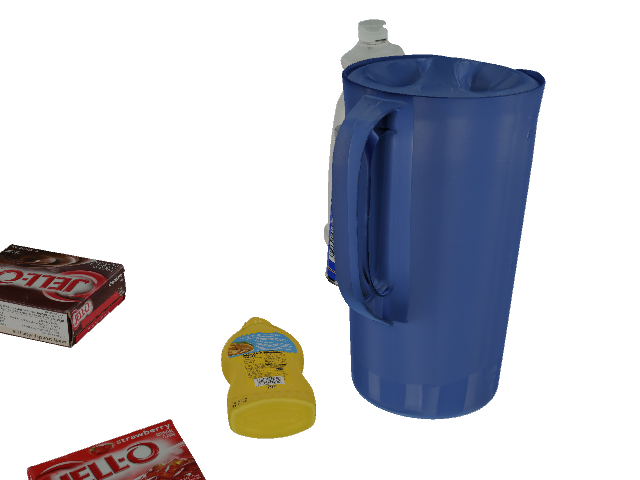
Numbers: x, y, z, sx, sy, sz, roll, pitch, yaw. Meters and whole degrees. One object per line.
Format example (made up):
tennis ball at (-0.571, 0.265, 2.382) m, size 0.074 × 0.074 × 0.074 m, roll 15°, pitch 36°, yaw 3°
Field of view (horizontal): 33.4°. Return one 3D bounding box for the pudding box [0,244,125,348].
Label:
pudding box at (-0.230, 0.044, 0.875) m, size 0.114 × 0.039 × 0.090 m, roll 7°, pitch 24°, yaw 17°

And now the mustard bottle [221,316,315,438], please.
mustard bottle at (-0.065, 0.147, 1.231) m, size 0.096 × 0.058 × 0.191 m, roll -5°, pitch 30°, yaw -7°

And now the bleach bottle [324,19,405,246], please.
bleach bottle at (0.051, -0.113, 1.167) m, size 0.102 × 0.251 × 0.068 m, roll -7°, pitch 25°, yaw -9°

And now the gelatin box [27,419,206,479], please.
gelatin box at (-0.112, 0.142, 0.597) m, size 0.089 × 0.030 × 0.073 m, roll -16°, pitch 28°, yaw -20°

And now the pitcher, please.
pitcher at (0.071, 0.000, 0.736) m, size 0.149 × 0.243 × 0.145 m, roll -2°, pitch 21°, yaw -8°

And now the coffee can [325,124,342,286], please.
coffee can at (0.059, -0.031, 0.979) m, size 0.103 × 0.140 × 0.103 m, roll 3°, pitch 15°, yaw -1°
